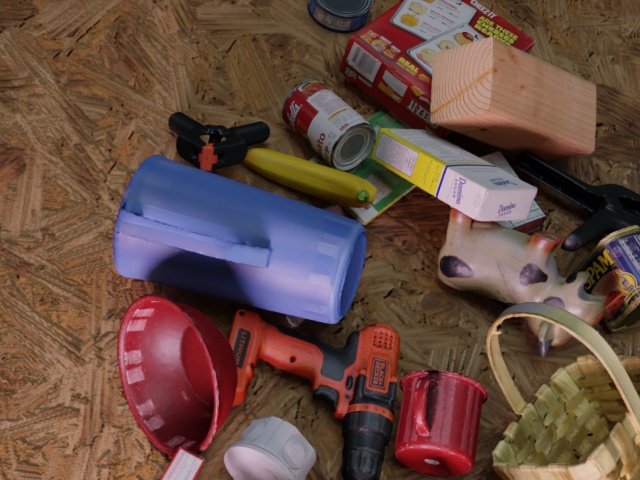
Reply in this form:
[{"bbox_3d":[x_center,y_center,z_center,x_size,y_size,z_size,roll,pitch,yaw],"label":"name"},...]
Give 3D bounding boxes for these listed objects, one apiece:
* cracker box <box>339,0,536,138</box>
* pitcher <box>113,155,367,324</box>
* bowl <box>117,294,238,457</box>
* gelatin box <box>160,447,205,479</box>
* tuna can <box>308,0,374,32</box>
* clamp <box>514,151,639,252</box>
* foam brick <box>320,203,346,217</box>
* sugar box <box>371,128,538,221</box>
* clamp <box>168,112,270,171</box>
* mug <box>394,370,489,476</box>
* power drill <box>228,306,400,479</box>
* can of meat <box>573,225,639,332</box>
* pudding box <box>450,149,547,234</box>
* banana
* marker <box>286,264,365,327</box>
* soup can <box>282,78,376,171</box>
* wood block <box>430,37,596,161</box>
[{"bbox_3d":[0.152,-0.236,1.379,0.164,0.072,0.213,39,51,13],"label":"cracker box"},{"bbox_3d":[-0.083,0.005,1.089,0.243,0.145,0.149,15,48,12],"label":"pitcher"},{"bbox_3d":[-0.129,0.126,1.030,0.055,0.162,0.162,-14,60,-42],"label":"bowl"},{"bbox_3d":[-0.142,0.246,0.987,0.030,0.073,0.089,27,54,3],"label":"gelatin box"},{"bbox_3d":[0.027,-0.321,1.436,0.086,0.034,0.086,7,56,-10],"label":"tuna can"},{"bbox_3d":[0.345,-0.030,1.295,0.209,0.036,0.164,13,40,-20],"label":"clamp"},{"bbox_3d":[-0.008,0.001,1.200,0.078,0.053,0.051,-16,62,-22],"label":"foam brick"},{"bbox_3d":[0.151,-0.076,1.219,0.093,0.048,0.176,-3,30,-42],"label":"sugar box"},{"bbox_3d":[-0.110,-0.112,1.210,0.120,0.039,0.171,-2,22,-8],"label":"clamp"},{"bbox_3d":[0.117,0.182,1.076,0.093,0.117,0.081,0,57,21],"label":"mug"},{"bbox_3d":[-0.013,0.155,1.095,0.187,0.057,0.184,15,55,-6],"label":"power drill"},{"bbox_3d":[0.350,0.047,1.232,0.057,0.102,0.084,-15,64,-25],"label":"can of meat"},{"bbox_3d":[0.208,-0.049,1.298,0.089,0.039,0.113,-18,65,-27],"label":"pudding box"},{"bbox_3d":[-0.004,-0.072,1.227,0.198,0.069,0.037,19,80,37],"label":"banana"},{"bbox_3d":[0.009,0.054,1.188,0.020,0.020,0.121,41,57,14],"label":"marker"},{"bbox_3d":[0.011,-0.138,1.275,0.068,0.068,0.102,-25,53,-28],"label":"soup can"},{"bbox_3d":[0.236,-0.163,1.283,0.205,0.091,0.090,13,77,-41],"label":"wood block"}]
